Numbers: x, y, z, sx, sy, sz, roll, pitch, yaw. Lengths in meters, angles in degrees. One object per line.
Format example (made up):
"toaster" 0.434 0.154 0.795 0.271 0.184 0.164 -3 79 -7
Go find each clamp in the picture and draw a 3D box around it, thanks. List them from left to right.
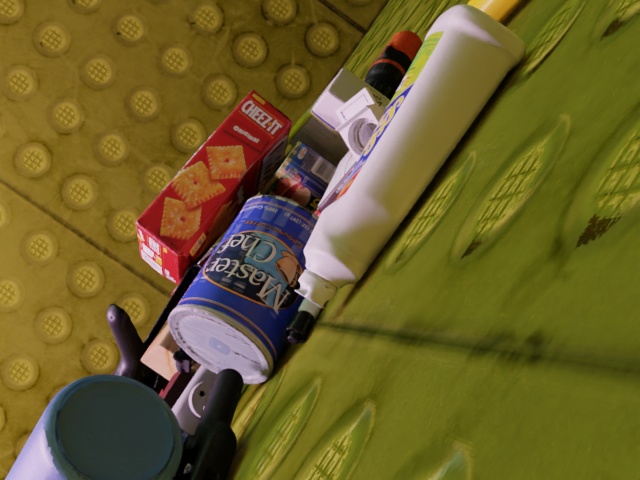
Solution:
"clamp" -0.196 0.130 1.239 0.164 0.036 0.210 -34 -35 -50
"clamp" -0.100 0.182 0.859 0.171 0.039 0.120 -89 24 -75

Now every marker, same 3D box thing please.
"marker" 0.001 0.043 0.921 0.020 0.020 0.121 -46 11 51

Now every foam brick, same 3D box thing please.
"foam brick" -0.146 0.181 1.110 0.078 0.053 0.051 -60 8 -27

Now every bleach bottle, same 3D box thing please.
"bleach bottle" 0.060 -0.058 0.834 0.251 0.068 0.102 -58 8 -3

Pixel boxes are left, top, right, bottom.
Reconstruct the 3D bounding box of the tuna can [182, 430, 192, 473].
"tuna can" -0.141 0.216 0.981 0.086 0.033 0.086 -54 7 9

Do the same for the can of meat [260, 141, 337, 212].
"can of meat" -0.016 -0.063 1.266 0.057 0.084 0.102 -59 8 -30

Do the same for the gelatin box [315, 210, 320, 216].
"gelatin box" -0.007 0.001 1.121 0.073 0.030 0.089 -53 7 17

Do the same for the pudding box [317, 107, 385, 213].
"pudding box" 0.046 -0.075 1.097 0.090 0.039 0.113 -50 7 33

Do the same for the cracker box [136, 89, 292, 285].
"cracker box" -0.127 -0.057 1.291 0.213 0.072 0.164 -50 -4 -16

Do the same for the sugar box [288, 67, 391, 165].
"sugar box" 0.028 -0.135 1.279 0.048 0.093 0.176 -58 8 -23

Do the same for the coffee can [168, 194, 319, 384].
"coffee can" -0.058 0.043 0.961 0.140 0.103 0.103 -59 8 -32

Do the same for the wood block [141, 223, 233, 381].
"wood block" -0.100 0.067 1.188 0.206 0.090 0.091 -58 9 -27

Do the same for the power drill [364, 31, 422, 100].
"power drill" 0.060 -0.185 1.461 0.188 0.057 0.184 -45 8 43

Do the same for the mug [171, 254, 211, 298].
"mug" -0.124 0.069 1.325 0.093 0.081 0.117 -43 -3 -16

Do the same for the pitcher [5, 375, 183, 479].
"pitcher" -0.194 0.223 0.860 0.144 0.149 0.243 -48 -6 -46

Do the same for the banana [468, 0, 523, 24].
"banana" 0.145 -0.192 1.007 0.198 0.037 0.069 -53 23 31
